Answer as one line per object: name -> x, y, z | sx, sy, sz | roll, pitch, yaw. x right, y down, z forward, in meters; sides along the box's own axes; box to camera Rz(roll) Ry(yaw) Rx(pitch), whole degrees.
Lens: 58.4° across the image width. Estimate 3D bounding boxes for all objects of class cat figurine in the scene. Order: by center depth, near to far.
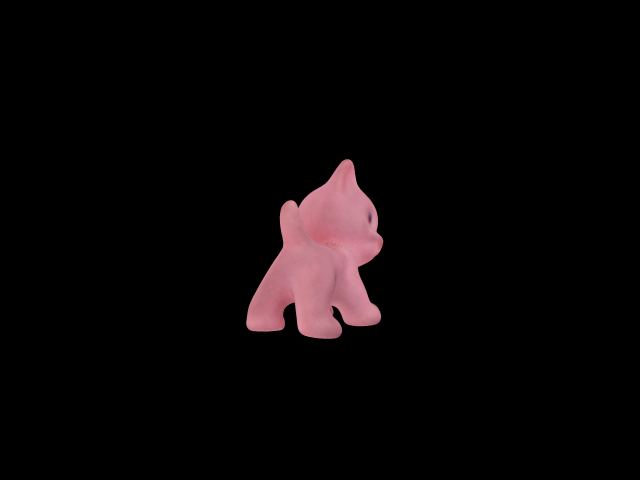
cat figurine -> 0.004, 0.001, 0.400 | 0.067, 0.118, 0.128 | 0, 0, 25
